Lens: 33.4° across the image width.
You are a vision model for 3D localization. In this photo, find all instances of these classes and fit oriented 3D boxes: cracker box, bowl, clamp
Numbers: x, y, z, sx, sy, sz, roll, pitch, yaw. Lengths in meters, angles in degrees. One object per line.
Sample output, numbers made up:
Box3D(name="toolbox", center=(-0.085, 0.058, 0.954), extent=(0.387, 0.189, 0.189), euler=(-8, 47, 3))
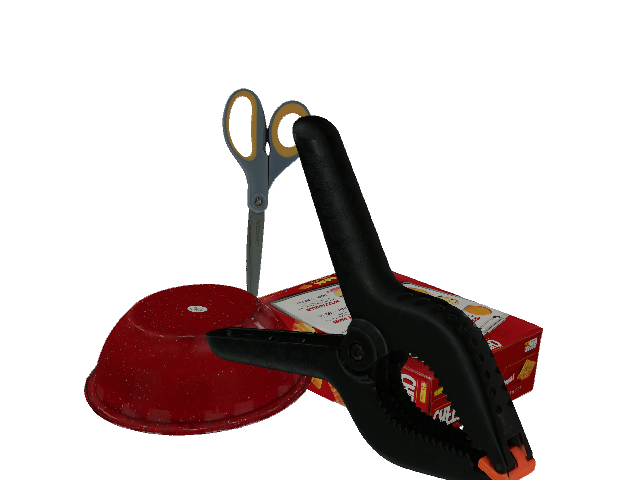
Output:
Box3D(name="cracker box", center=(0.064, 0.095, 0.967), extent=(0.214, 0.072, 0.163), euler=(21, 26, 40))
Box3D(name="bowl", center=(-0.086, 0.073, 0.747), extent=(0.162, 0.055, 0.162), euler=(-2, 20, 1))
Box3D(name="clamp", center=(0.029, 0.044, 0.556), extent=(0.210, 0.165, 0.036), euler=(36, 32, 31))

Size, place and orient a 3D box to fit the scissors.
Box3D(name="scissors", center=(-0.043, -0.048, 1.024), extent=(0.096, 0.202, 0.016), euler=(-12, 4, -13))
